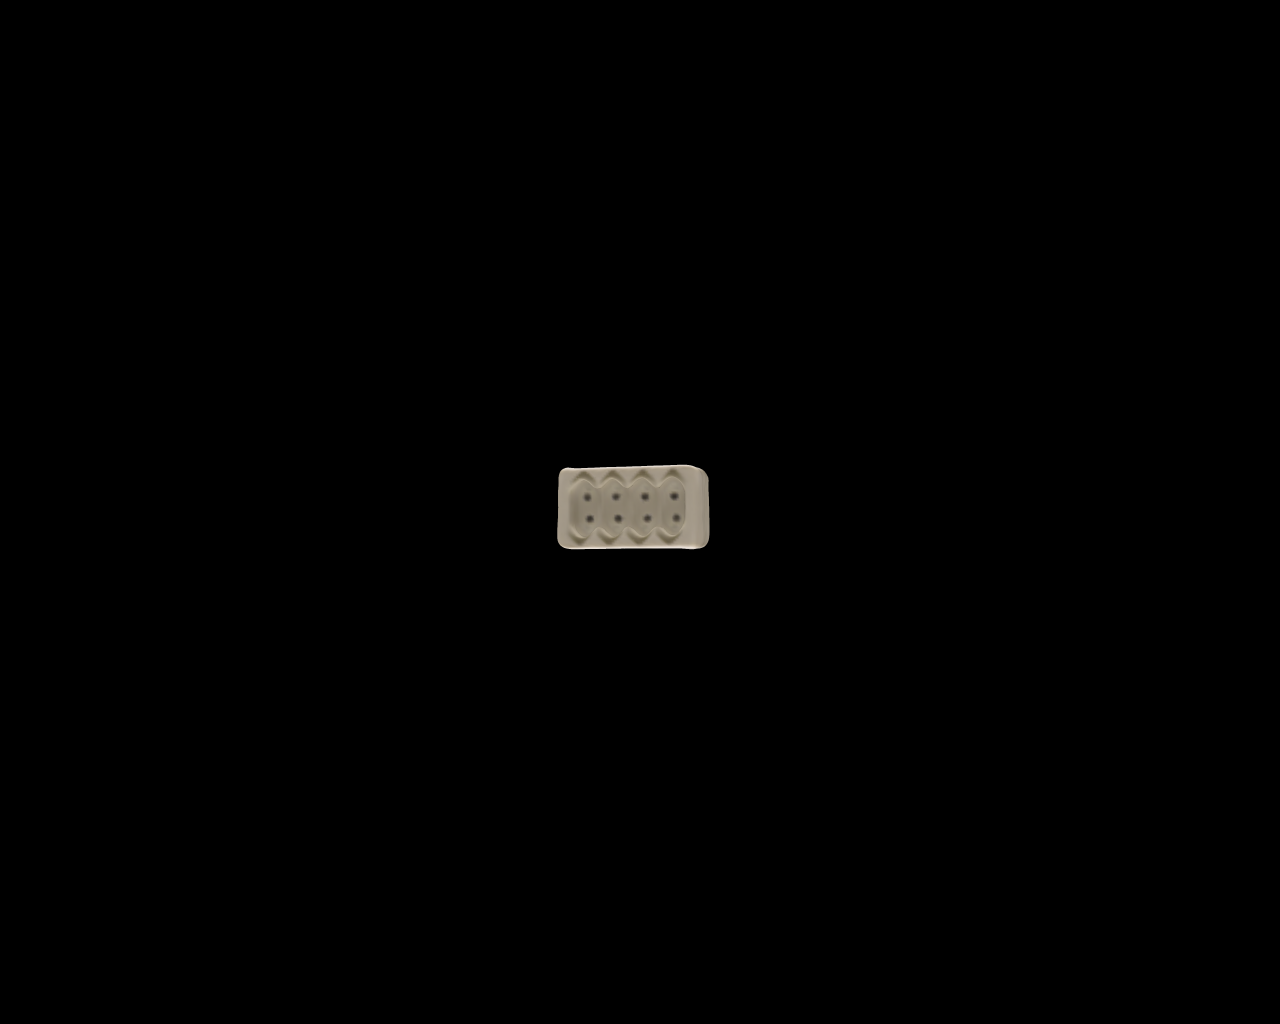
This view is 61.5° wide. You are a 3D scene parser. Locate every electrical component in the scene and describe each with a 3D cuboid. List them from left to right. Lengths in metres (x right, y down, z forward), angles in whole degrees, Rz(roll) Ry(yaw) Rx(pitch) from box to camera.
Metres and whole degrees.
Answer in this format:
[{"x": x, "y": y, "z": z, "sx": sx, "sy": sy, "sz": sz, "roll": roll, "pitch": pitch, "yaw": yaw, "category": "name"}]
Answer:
[{"x": 0.001, "y": -0.003, "z": 0.650, "sx": 0.083, "sy": 0.047, "sz": 0.076, "roll": 0, "pitch": 0, "yaw": 13, "category": "electrical component"}]
